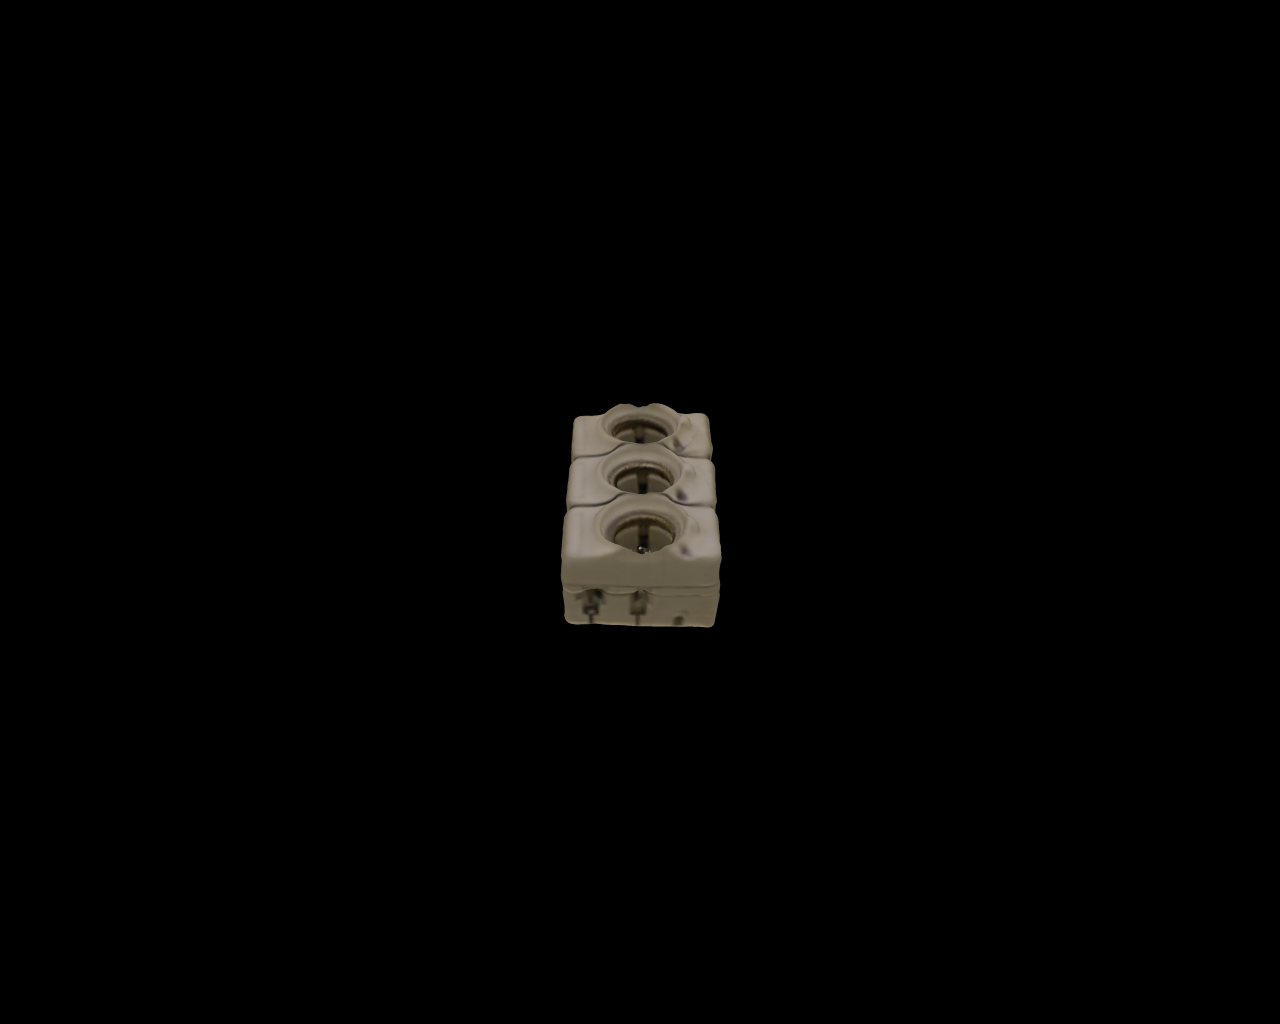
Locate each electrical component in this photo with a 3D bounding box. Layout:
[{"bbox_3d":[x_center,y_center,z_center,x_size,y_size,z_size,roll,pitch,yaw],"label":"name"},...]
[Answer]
[{"bbox_3d":[0.001,-0.003,0.650,0.089,0.061,0.150,0,37,0],"label":"electrical component"}]
